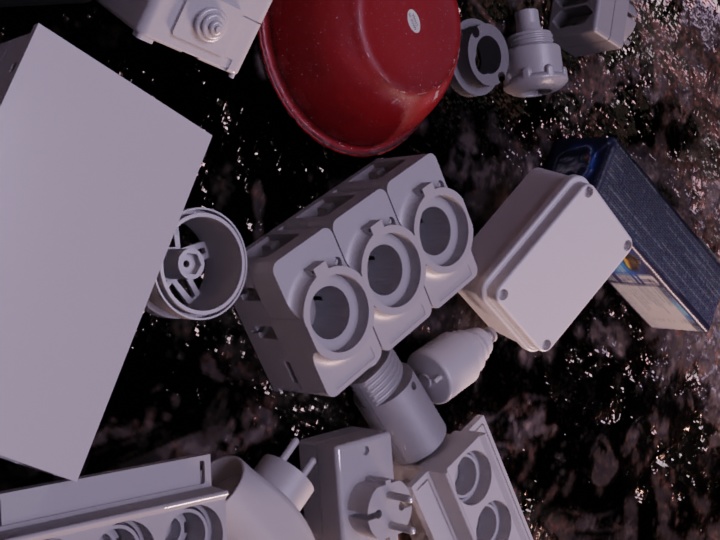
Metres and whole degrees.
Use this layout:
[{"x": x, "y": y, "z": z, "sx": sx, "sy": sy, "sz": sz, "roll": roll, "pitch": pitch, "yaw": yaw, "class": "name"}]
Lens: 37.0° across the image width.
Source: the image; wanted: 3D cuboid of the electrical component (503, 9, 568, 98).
[{"x": 0.127, "y": -0.161, "z": 0.795, "sx": 0.048, "sy": 0.048, "sz": 0.062, "roll": -3, "pitch": 84, "yaw": -42, "class": "electrical component"}]

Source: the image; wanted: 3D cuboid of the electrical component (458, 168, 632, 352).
[{"x": 0.129, "y": -0.008, "z": 0.765, "sx": 0.113, "sy": 0.057, "sz": 0.078, "roll": -49, "pitch": 122, "yaw": -9, "class": "electrical component"}]

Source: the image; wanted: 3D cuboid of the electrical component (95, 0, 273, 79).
[{"x": -0.089, "y": -0.146, "z": 0.553, "sx": 0.062, "sy": 0.096, "sz": 0.061, "roll": 17, "pitch": 106, "yaw": -41, "class": "electrical component"}]

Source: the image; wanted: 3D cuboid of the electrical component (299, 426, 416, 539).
[{"x": 0.006, "y": 0.145, "z": 0.662, "sx": 0.047, "sy": 0.076, "sz": 0.083, "roll": -8, "pitch": 95, "yaw": -42, "class": "electrical component"}]

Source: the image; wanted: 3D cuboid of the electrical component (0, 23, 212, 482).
[{"x": -0.160, "y": -0.007, "z": 0.520, "sx": 0.105, "sy": 0.060, "sz": 0.186, "roll": 32, "pitch": 69, "yaw": -38, "class": "electrical component"}]

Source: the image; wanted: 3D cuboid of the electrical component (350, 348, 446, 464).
[{"x": 0.019, "y": 0.081, "z": 0.696, "sx": 0.043, "sy": 0.043, "sz": 0.081, "roll": -47, "pitch": 120, "yaw": -32, "class": "electrical component"}]

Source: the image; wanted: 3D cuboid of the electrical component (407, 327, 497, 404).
[{"x": 0.067, "y": 0.061, "z": 0.741, "sx": 0.078, "sy": 0.040, "sz": 0.040, "roll": -30, "pitch": 110, "yaw": -39, "class": "electrical component"}]

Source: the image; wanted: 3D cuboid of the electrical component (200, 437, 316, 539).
[{"x": -0.054, "y": 0.135, "z": 0.629, "sx": 0.079, "sy": 0.044, "sz": 0.077, "roll": -53, "pitch": 123, "yaw": -29, "class": "electrical component"}]

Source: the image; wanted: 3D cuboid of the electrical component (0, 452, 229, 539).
[{"x": -0.134, "y": 0.139, "z": 0.543, "sx": 0.121, "sy": 0.063, "sz": 0.078, "roll": -3, "pitch": 92, "yaw": -42, "class": "electrical component"}]

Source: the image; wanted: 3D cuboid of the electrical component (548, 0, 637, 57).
[{"x": 0.193, "y": -0.202, "z": 0.852, "sx": 0.077, "sy": 0.047, "sz": 0.065, "roll": 18, "pitch": 78, "yaw": -41, "class": "electrical component"}]

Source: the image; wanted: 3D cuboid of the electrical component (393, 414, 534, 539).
[{"x": 0.069, "y": 0.169, "z": 0.728, "sx": 0.079, "sy": 0.063, "sz": 0.121, "roll": -38, "pitch": 114, "yaw": -36, "class": "electrical component"}]

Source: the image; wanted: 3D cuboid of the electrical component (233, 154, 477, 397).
[{"x": 0.000, "y": 0.000, "z": 0.666, "sx": 0.150, "sy": 0.062, "sz": 0.089, "roll": -37, "pitch": 114, "yaw": -36, "class": "electrical component"}]
